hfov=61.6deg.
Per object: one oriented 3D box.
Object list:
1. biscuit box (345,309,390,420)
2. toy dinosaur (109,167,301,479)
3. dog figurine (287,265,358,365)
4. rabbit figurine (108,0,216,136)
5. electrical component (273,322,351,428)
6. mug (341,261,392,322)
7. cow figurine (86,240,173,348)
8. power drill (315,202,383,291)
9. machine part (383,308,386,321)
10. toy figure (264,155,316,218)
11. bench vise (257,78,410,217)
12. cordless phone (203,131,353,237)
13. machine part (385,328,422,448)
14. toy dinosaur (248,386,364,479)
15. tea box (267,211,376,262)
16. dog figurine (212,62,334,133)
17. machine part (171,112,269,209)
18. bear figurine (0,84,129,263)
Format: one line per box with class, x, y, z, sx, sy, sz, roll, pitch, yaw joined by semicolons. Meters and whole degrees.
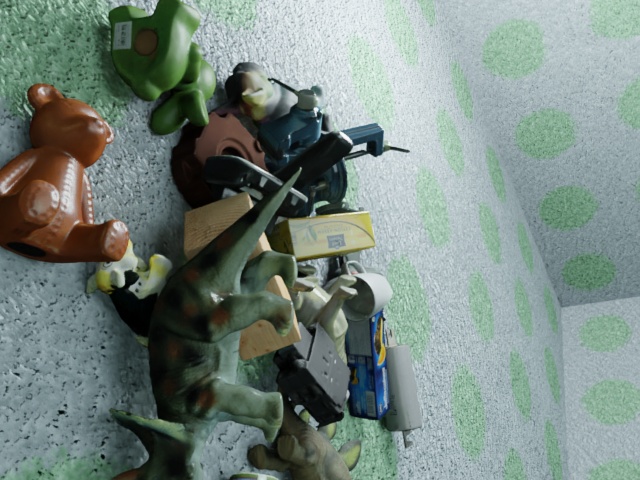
biscuit box;0.090;0.235;1.025;0.063;0.059;0.202;-10;97;-60
toy dinosaur;-0.128;0.112;0.595;0.131;0.192;0.404;133;-38;-80
dog figurine;-0.027;0.148;0.896;0.121;0.172;0.190;-37;141;-74
rabbit figurine;-0.194;-0.232;0.754;0.170;0.121;0.159;12;70;-72
electrical component;-0.012;0.191;0.802;0.134;0.058;0.115;54;21;-20
mug;0.079;0.089;0.976;0.107;0.081;0.109;-2;58;-58
cow figurine;-0.216;0.065;0.637;0.167;0.068;0.098;48;46;-36
power drill;0.047;0.031;1.059;0.232;0.086;0.207;6;68;-56
machine part;0.108;0.179;1.132;0.084;0.039;0.139;56;34;-37
toy figure;-0.058;-0.087;0.962;0.154;0.058;0.064;59;40;-33
bench vise;0.017;-0.150;0.874;0.241;0.129;0.223;-18;124;-26
cordless phone;-0.053;-0.100;0.741;0.146;0.184;0.089;30;33;-47
machine part;0.163;0.307;1.127;0.079;0.079;0.243;9;71;-57
toy dinosaur;0.015;0.409;0.818;0.198;0.105;0.471;-10;85;-59
tea box;-0.002;-0.003;0.919;0.169;0.098;0.068;-6;83;-35
dog figurine;-0.080;-0.207;0.935;0.219;0.109;0.191;-14;92;-55
machine part;-0.146;-0.109;0.830;0.179;0.056;0.179;27;56;-50
bear figurine;-0.262;-0.076;0.566;0.120;0.132;0.196;41;51;-46
